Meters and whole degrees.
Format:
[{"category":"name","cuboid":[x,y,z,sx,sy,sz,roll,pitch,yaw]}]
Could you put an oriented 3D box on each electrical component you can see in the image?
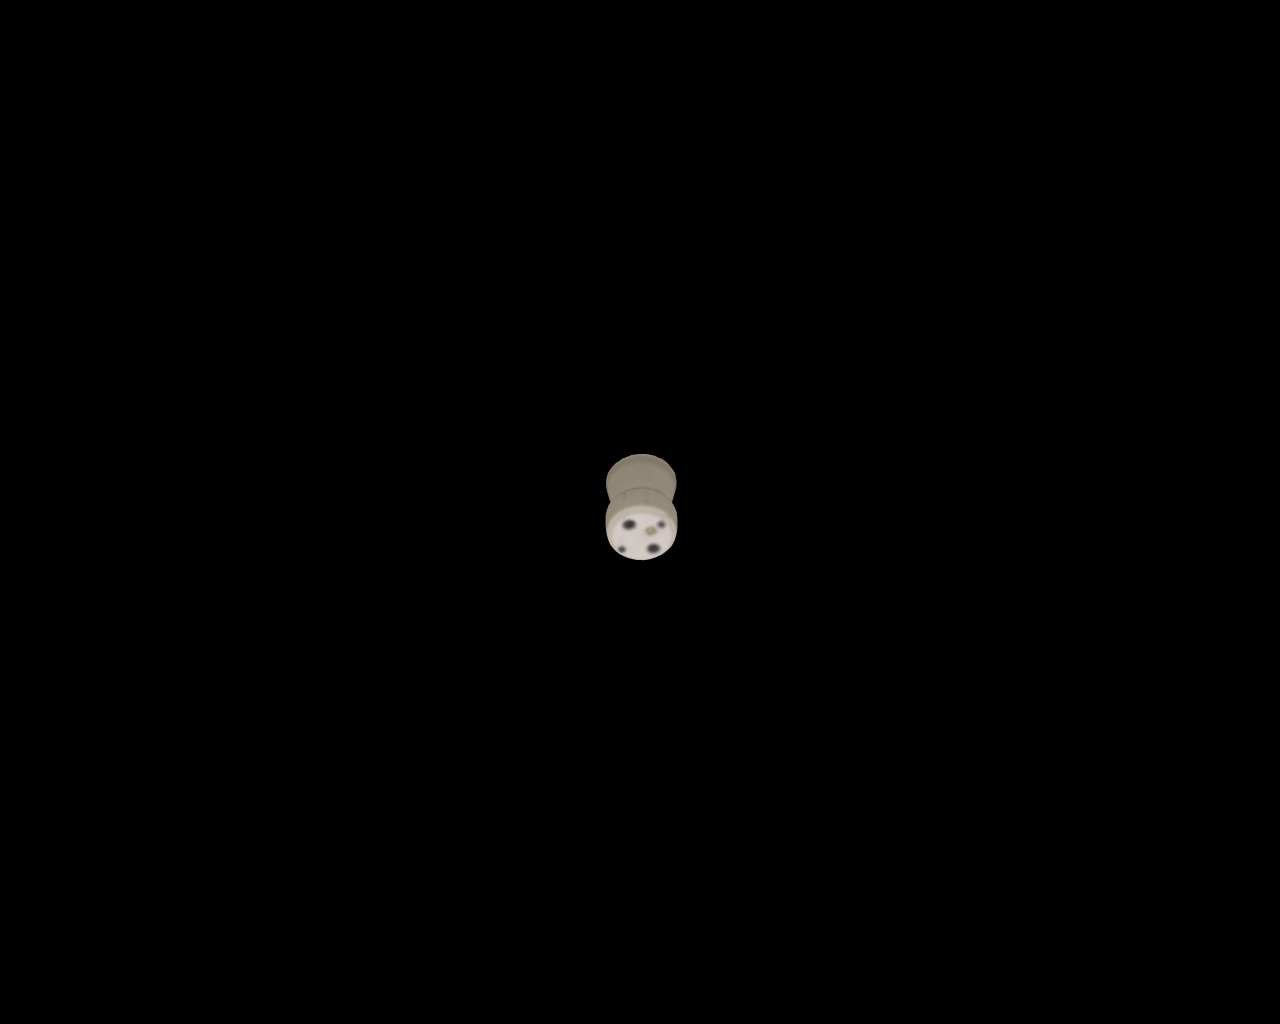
[{"category":"electrical component","cuboid":[0.001,-0.003,0.650,0.045,0.044,0.055,0,38,0]}]
